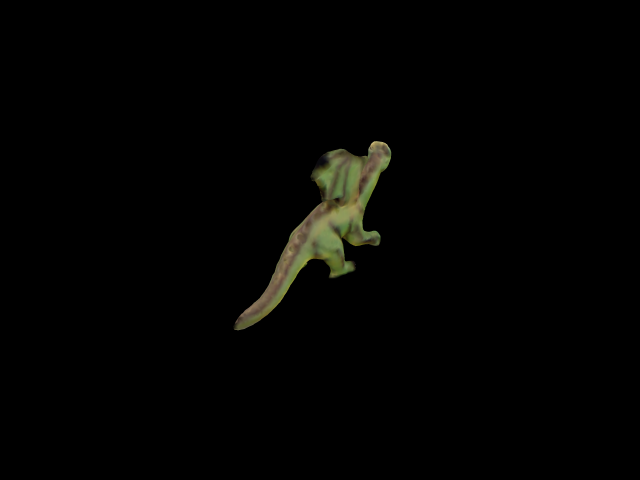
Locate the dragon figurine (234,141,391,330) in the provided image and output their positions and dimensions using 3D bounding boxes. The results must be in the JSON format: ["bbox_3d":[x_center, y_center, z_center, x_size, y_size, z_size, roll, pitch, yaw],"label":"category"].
[{"bbox_3d":[0.003,-0.043,0.850,0.123,0.237,0.417,25,46,27],"label":"dragon figurine"}]
